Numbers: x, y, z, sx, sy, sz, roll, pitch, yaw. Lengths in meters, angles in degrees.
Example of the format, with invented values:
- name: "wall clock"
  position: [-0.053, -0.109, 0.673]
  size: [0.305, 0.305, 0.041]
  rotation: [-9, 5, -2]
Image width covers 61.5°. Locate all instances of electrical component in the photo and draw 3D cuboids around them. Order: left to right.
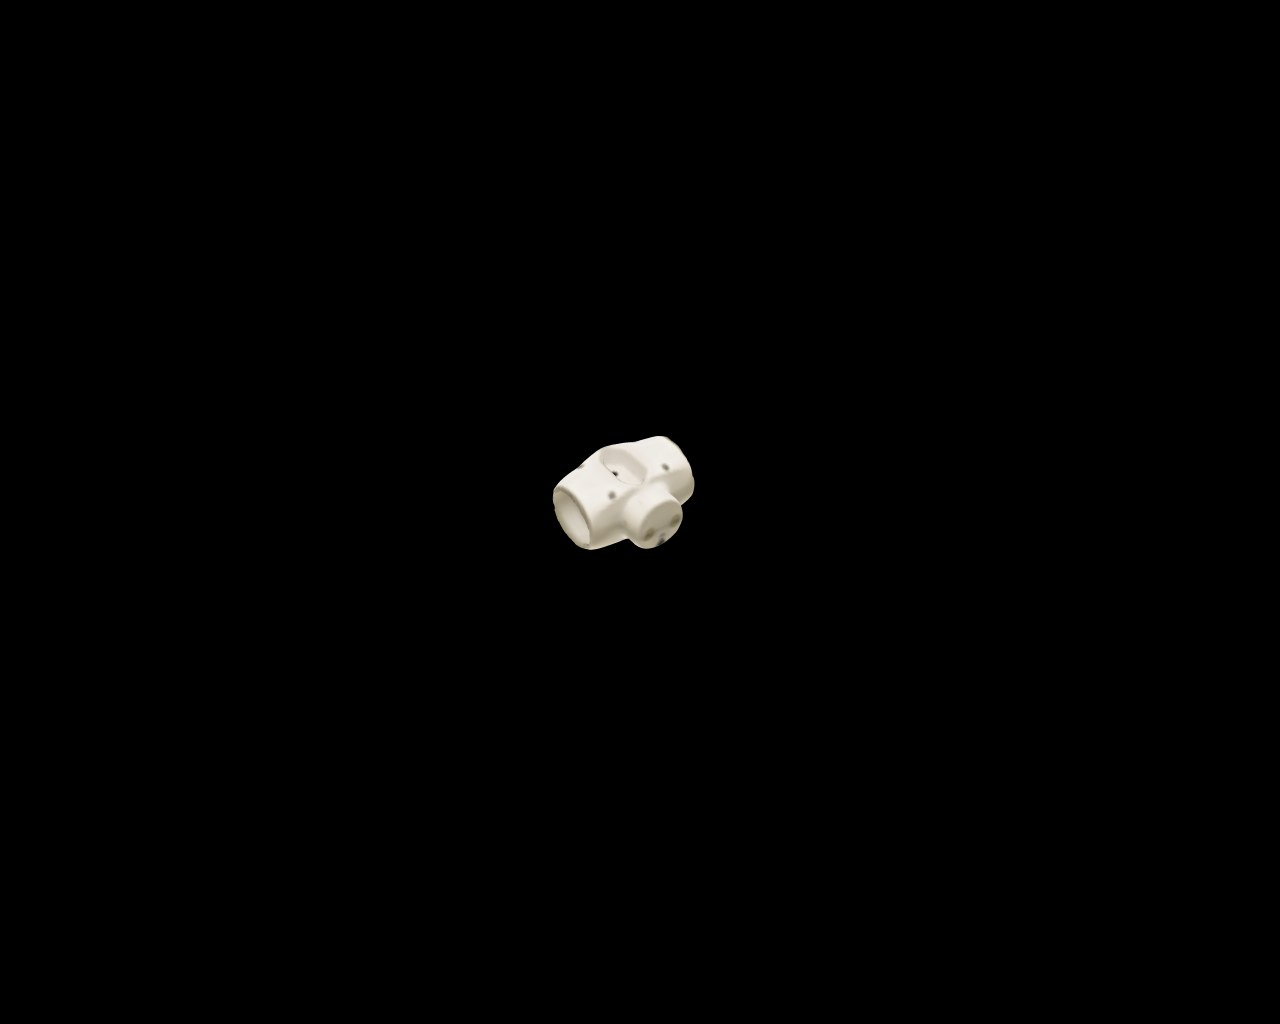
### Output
- name: "electrical component"
  position: [0.001, -0.003, 0.650]
  size: [0.077, 0.043, 0.079]
  rotation: [-27, 50, -25]
